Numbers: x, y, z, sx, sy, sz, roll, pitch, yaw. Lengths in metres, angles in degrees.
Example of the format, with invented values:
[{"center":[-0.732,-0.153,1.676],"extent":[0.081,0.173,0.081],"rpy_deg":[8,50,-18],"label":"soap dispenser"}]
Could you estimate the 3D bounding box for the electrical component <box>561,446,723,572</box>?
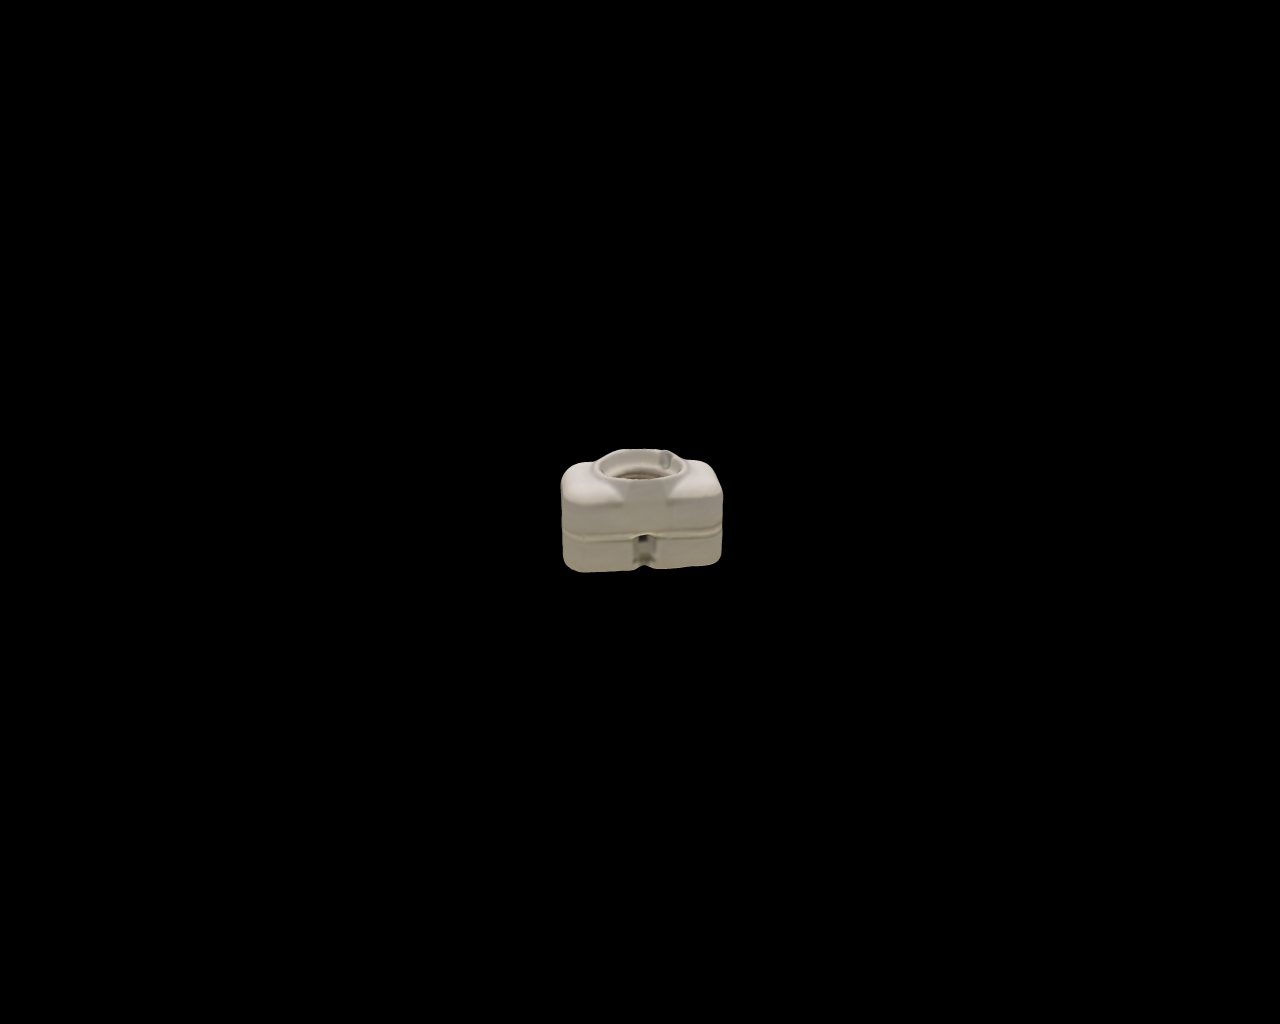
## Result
[{"center":[0.001,-0.003,0.650],"extent":[0.095,0.059,0.054],"rpy_deg":[-2,24,-5],"label":"electrical component"}]
